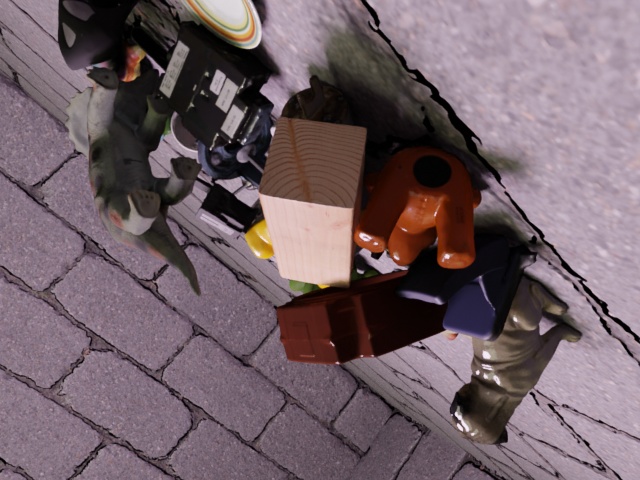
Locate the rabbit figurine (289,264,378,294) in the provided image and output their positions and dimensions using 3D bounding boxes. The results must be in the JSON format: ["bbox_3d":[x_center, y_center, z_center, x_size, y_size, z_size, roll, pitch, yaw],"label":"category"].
[{"bbox_3d":[0.018,0.063,1.049,0.121,0.159,0.170,37,155,51],"label":"rabbit figurine"}]

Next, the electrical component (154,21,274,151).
[{"bbox_3d":[-0.123,-0.178,0.649,0.134,0.058,0.115,42,127,5],"label":"electrical component"}]

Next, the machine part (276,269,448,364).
[{"bbox_3d":[0.057,0.100,0.736,0.201,0.201,0.087,-17,85,57],"label":"machine part"}]

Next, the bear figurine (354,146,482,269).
[{"bbox_3d":[0.097,-0.014,0.591,0.120,0.132,0.195,14,157,3],"label":"bear figurine"}]

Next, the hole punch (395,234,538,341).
[{"bbox_3d":[0.159,0.041,0.613,0.092,0.115,0.142,28,170,-12],"label":"hole punch"}]

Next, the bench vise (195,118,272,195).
[{"bbox_3d":[-0.104,-0.114,0.781,0.241,0.129,0.223,42,163,33],"label":"bench vise"}]

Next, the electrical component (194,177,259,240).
[{"bbox_3d":[-0.154,-0.051,0.784,0.119,0.048,0.075,31,163,-16],"label":"electrical component"}]

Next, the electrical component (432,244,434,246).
[{"bbox_3d":[0.115,-0.022,0.736,0.094,0.021,0.063,28,163,38],"label":"electrical component"}]

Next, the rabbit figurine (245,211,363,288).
[{"bbox_3d":[-0.002,-0.003,0.835,0.162,0.122,0.173,-27,105,29],"label":"rabbit figurine"}]

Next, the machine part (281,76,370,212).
[{"bbox_3d":[0.012,-0.097,0.638,0.079,0.079,0.243,32,164,26],"label":"machine part"}]

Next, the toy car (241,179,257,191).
[{"bbox_3d":[-0.169,-0.153,0.979,0.202,0.056,0.073,33,172,25],"label":"toy car"}]

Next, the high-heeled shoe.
[{"bbox_3d":[-0.340,-0.306,0.727,0.249,0.145,0.086,28,162,31],"label":"high-heeled shoe"}]

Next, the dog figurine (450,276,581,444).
[{"bbox_3d":[0.214,0.146,0.674,0.172,0.190,0.121,45,165,-18],"label":"dog figurine"}]

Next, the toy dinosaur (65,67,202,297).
[{"bbox_3d":[-0.253,-0.080,0.721,0.192,0.131,0.405,-43,56,49],"label":"toy dinosaur"}]

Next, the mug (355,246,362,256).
[{"bbox_3d":[0.018,-0.007,0.932,0.107,0.081,0.109,50,167,-1],"label":"mug"}]

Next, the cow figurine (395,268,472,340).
[{"bbox_3d":[0.176,0.099,0.844,0.127,0.085,0.195,34,169,-6],"label":"cow figurine"}]

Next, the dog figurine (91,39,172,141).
[{"bbox_3d":[-0.316,-0.258,0.912,0.191,0.108,0.219,44,163,-19],"label":"dog figurine"}]

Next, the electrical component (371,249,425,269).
[{"bbox_3d":[0.117,0.019,0.819,0.102,0.045,0.078,19,155,53],"label":"electrical component"}]
